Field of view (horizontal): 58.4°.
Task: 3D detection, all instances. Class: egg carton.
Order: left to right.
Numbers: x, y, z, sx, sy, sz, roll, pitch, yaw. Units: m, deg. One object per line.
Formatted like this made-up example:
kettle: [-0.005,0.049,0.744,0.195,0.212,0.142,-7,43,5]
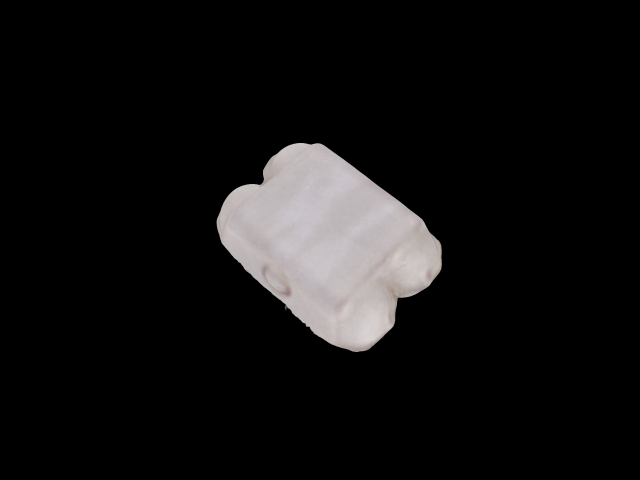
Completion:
egg carton: [0.004,0.001,0.400,0.150,0.069,0.107,39,69,18]
